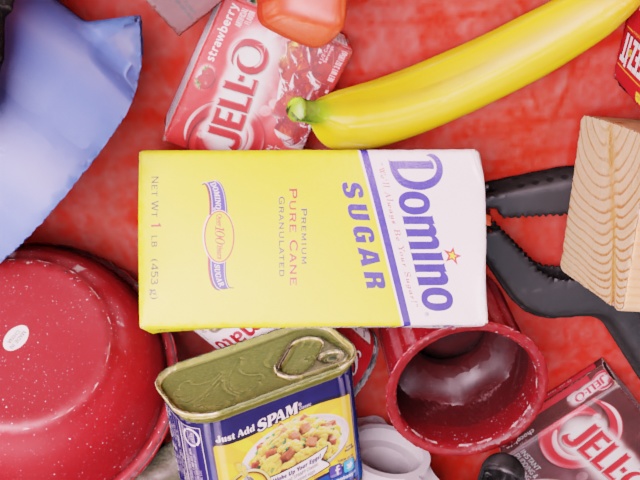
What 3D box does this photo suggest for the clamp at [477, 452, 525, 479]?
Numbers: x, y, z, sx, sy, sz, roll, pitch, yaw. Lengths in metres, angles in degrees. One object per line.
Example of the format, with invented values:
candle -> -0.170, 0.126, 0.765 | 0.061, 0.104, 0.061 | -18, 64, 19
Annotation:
clamp -> 0.101, 0.173, 0.651 | 0.039, 0.171, 0.120 | 25, 99, 10

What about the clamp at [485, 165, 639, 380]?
clamp -> 0.181, 0.004, 0.633 | 0.209, 0.036, 0.165 | 26, 104, -15

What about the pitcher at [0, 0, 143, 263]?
pitcher -> -0.217, -0.095, 0.492 | 0.242, 0.149, 0.145 | 39, 149, -19

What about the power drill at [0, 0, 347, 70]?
power drill -> -0.081, -0.127, 0.444 | 0.187, 0.057, 0.184 | 2, 94, -22

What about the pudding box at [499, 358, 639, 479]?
pudding box -> 0.183, 0.145, 0.709 | 0.090, 0.039, 0.113 | -36, 115, 14

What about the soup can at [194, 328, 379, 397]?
soup can -> -0.024, 0.050, 0.622 | 0.069, 0.068, 0.102 | -41, 114, 16

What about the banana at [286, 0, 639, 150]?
banana -> 0.076, -0.087, 0.559 | 0.197, 0.070, 0.037 | -23, 88, -7

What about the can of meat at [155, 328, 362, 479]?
can of meat -> -0.028, 0.101, 0.563 | 0.102, 0.058, 0.084 | -18, 116, -23

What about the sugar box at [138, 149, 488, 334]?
sugar box -> -0.004, 0.000, 0.552 | 0.176, 0.048, 0.093 | -1, 85, -1

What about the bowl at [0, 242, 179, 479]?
bowl -> -0.153, 0.062, 0.550 | 0.162, 0.162, 0.055 | 3, 152, -7

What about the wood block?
wood block -> 0.248, -0.011, 0.572 | 0.206, 0.090, 0.091 | 3, 103, -8

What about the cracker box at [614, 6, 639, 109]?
cracker box -> 0.256, -0.163, 0.531 | 0.164, 0.072, 0.214 | 4, 119, -7

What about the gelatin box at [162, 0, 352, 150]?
gelatin box -> -0.035, -0.081, 0.570 | 0.073, 0.030, 0.089 | 21, 114, -16

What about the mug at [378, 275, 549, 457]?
mug -> 0.086, 0.075, 0.637 | 0.093, 0.081, 0.117 | -32, 117, 12

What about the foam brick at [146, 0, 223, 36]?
foam brick -> -0.074, -0.149, 0.518 | 0.053, 0.051, 0.078 | -36, 115, 15
